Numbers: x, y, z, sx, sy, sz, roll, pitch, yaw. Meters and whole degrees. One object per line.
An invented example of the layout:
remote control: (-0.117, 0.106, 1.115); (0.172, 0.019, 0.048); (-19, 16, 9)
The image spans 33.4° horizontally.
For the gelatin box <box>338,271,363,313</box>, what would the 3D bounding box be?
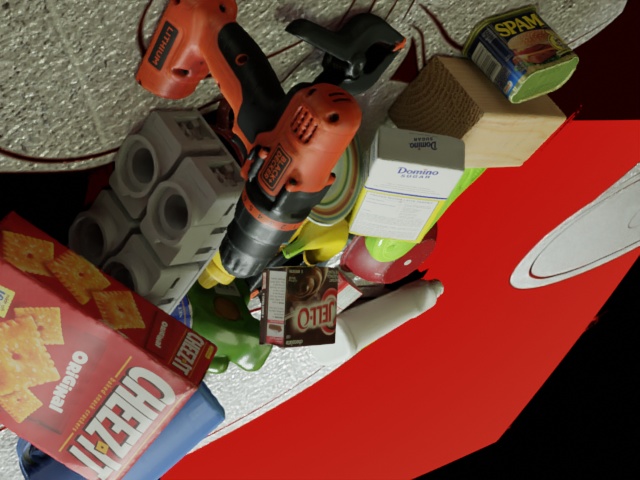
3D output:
gelatin box: (0.015, 0.080, 1.502); (0.073, 0.030, 0.089); (-40, 161, 5)

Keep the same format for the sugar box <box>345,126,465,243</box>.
sugar box: (0.087, -0.056, 1.143); (0.093, 0.048, 0.176); (8, 152, -8)

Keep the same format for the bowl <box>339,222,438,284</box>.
bowl: (0.107, 0.010, 1.468); (0.162, 0.055, 0.162); (-31, 158, -15)

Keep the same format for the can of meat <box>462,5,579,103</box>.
can of meat: (0.221, -0.202, 1.169); (0.101, 0.084, 0.058); (-22, 154, -33)

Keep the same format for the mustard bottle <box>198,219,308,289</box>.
mustard bottle: (-0.062, -0.016, 1.145); (0.192, 0.058, 0.096); (-44, 156, 16)

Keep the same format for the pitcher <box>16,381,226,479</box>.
pitcher: (-0.246, 0.247, 1.326); (0.242, 0.145, 0.149); (-38, 171, -8)

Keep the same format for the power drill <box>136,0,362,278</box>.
power drill: (-0.065, -0.087, 0.818); (0.057, 0.188, 0.185); (-14, 148, -47)

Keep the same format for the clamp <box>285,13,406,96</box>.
clamp: (0.016, -0.153, 0.977); (0.171, 0.039, 0.120); (-21, 141, -47)

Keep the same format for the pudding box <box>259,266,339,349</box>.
pudding box: (-0.022, 0.074, 1.201); (0.039, 0.090, 0.113); (1, 179, 34)

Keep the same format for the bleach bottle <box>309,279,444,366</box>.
bleach bottle: (0.101, 0.113, 1.641); (0.250, 0.068, 0.103); (-23, 176, -36)

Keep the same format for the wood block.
wood block: (0.183, -0.143, 1.222); (0.205, 0.091, 0.090); (-7, 144, -53)

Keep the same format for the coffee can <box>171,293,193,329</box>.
coffee can: (-0.210, 0.082, 1.054); (0.103, 0.103, 0.140); (-49, 156, 27)

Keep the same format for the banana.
banana: (0.000, -0.002, 1.163); (0.069, 0.037, 0.197); (-24, 172, 4)

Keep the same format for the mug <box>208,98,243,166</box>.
mug: (-0.074, -0.078, 0.979); (0.081, 0.093, 0.117); (-20, 117, -48)

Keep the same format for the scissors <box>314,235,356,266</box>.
scissors: (0.022, 0.014, 1.393); (0.201, 0.016, 0.096); (-28, 156, -21)

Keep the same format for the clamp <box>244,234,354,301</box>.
clamp: (-0.009, 0.002, 1.295); (0.210, 0.036, 0.164); (-39, 160, 4)

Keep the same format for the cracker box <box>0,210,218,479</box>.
cracker box: (-0.224, 0.102, 0.926); (0.164, 0.213, 0.072); (-50, -171, 30)
